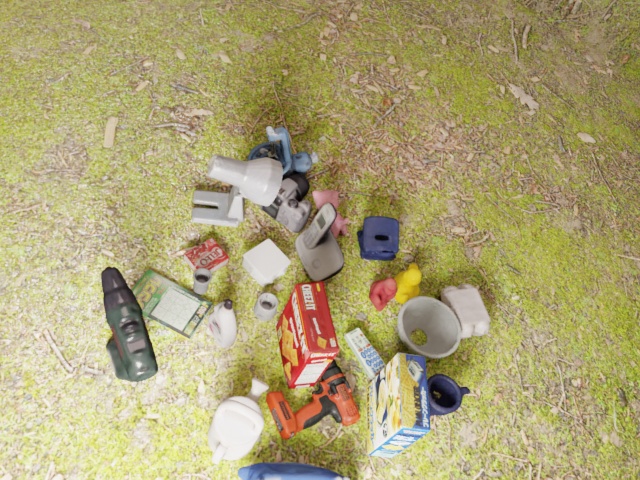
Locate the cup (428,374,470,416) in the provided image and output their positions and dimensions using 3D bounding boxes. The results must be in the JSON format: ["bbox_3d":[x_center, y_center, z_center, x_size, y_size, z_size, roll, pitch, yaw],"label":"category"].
[{"bbox_3d":[0.282,0.369,1.333,0.118,0.095,0.091,-3,58,-20],"label":"cup"}]

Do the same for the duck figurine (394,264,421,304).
[{"bbox_3d":[0.234,0.111,1.500,0.077,0.086,0.104,21,53,-3],"label":"duck figurine"}]

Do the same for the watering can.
[{"bbox_3d":[-0.161,0.355,1.136,0.101,0.194,0.173,12,54,-10],"label":"watering can"}]

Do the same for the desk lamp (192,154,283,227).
[{"bbox_3d":[-0.210,-0.128,1.439,0.203,0.213,0.118,5,55,-15],"label":"desk lamp"}]

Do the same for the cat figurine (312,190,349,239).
[{"bbox_3d":[0.031,-0.080,1.545,0.067,0.117,0.127,-32,71,-32],"label":"cat figurine"}]

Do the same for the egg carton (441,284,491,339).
[{"bbox_3d":[0.379,0.186,1.506,0.107,0.069,0.150,-6,59,-21],"label":"egg carton"}]

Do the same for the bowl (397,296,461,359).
[{"bbox_3d":[0.263,0.229,1.435,0.168,0.074,0.167,9,55,-12],"label":"bowl"}]

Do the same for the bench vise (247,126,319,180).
[{"bbox_3d":[-0.103,-0.239,1.546,0.208,0.219,0.121,-26,68,-31],"label":"bench vise"}]

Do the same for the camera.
[{"bbox_3d":[-0.073,-0.117,1.547,0.143,0.100,0.137,37,54,9],"label":"camera"}]

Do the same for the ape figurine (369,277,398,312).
[{"bbox_3d":[0.167,0.128,1.462,0.078,0.092,0.076,-5,59,-21],"label":"ape figurine"}]

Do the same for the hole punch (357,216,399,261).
[{"bbox_3d":[0.163,-0.004,1.552,0.109,0.091,0.101,3,56,-16],"label":"hole punch"}]

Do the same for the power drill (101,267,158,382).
[{"bbox_3d":[-0.393,0.194,1.163,0.076,0.208,0.229,-18,64,-27],"label":"power drill"}]

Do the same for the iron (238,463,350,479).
[{"bbox_3d":[-0.027,0.484,1.124,0.259,0.141,0.118,3,56,-16],"label":"iron"}]

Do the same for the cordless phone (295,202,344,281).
[{"bbox_3d":[0.013,0.005,1.439,0.094,0.185,0.147,-17,63,-27],"label":"cordless phone"}]

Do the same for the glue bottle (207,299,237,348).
[{"bbox_3d":[-0.210,0.172,1.259,0.037,0.173,0.078,-29,69,-32],"label":"glue bottle"}]
